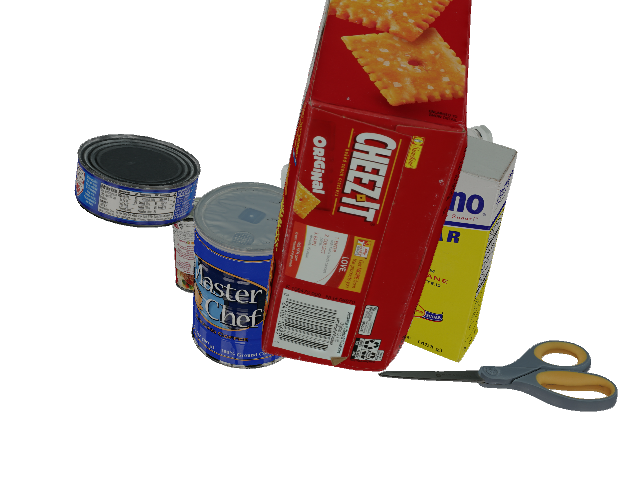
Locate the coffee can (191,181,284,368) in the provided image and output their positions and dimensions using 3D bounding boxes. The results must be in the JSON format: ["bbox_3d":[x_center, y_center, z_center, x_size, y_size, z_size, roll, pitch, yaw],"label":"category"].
[{"bbox_3d":[-0.066,0.032,0.980,0.102,0.140,0.103,4,37,-3],"label":"coffee can"}]

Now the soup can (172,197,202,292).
[{"bbox_3d":[-0.150,0.005,1.327,0.068,0.102,0.068,-1,25,0],"label":"soup can"}]

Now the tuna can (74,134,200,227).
[{"bbox_3d":[-0.129,-0.042,0.753,0.086,0.034,0.086,10,26,-5],"label":"tuna can"}]

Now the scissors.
[{"bbox_3d":[0.155,0.108,0.925,0.202,0.016,0.096,10,29,6],"label":"scissors"}]

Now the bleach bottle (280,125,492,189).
[{"bbox_3d":[0.086,-0.083,1.220,0.250,0.068,0.103,-23,44,-24],"label":"bleach bottle"}]

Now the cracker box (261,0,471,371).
[{"bbox_3d":[0.028,-0.067,0.533,0.072,0.213,0.164,12,-44,-1],"label":"cracker box"}]

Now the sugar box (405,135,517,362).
[{"bbox_3d":[0.079,0.002,0.774,0.093,0.176,0.048,20,45,17],"label":"sugar box"}]
